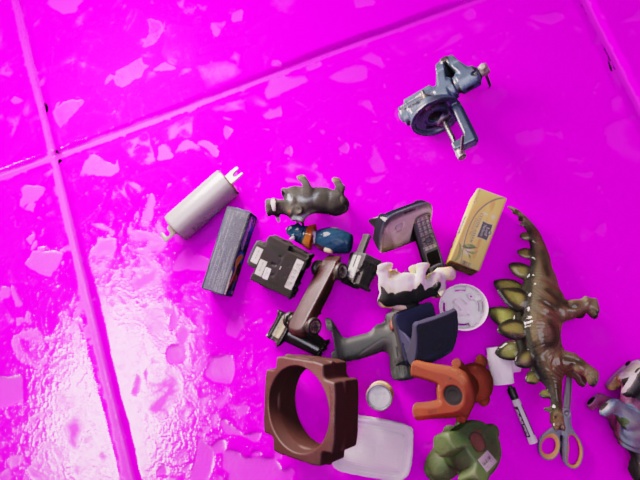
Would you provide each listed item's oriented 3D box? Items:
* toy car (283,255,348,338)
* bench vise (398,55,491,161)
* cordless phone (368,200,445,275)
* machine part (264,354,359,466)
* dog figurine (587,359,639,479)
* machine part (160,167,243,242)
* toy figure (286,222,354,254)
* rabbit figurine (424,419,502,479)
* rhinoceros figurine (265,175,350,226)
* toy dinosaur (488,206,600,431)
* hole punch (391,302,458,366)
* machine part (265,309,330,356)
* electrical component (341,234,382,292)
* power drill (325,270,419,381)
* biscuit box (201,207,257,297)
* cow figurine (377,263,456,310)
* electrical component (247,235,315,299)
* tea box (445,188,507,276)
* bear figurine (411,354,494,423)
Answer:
[{"bbox_3d":[-0.005,0.123,1.173,0.089,0.053,0.202,1,55,48],"label":"toy car"},{"bbox_3d":[0.295,-0.284,1.192,0.224,0.128,0.241,-21,60,11],"label":"bench vise"},{"bbox_3d":[0.196,0.016,1.169,0.146,0.089,0.184,-21,92,-29],"label":"cordless phone"},{"bbox_3d":[-0.019,0.339,1.100,0.201,0.087,0.201,-3,82,42],"label":"machine part"},{"bbox_3d":[0.651,0.369,1.050,0.191,0.108,0.219,-43,82,-4],"label":"dog figurine"},{"bbox_3d":[-0.276,-0.081,1.258,0.243,0.079,0.079,-42,78,-2],"label":"machine part"},{"bbox_3d":[-0.003,-0.003,1.220,0.155,0.064,0.057,10,121,14],"label":"toy figure"},{"bbox_3d":[0.271,0.419,1.073,0.121,0.170,0.159,46,47,10],"label":"rabbit figurine"},{"bbox_3d":[-0.028,-0.083,1.215,0.190,0.073,0.112,-2,62,3],"label":"rhinoceros figurine"},{"bbox_3d":[0.454,0.144,1.098,0.199,0.105,0.471,7,63,3],"label":"toy dinosaur"},{"bbox_3d":[0.220,0.194,1.089,0.142,0.092,0.115,-16,95,-27],"label":"hole punch"},{"bbox_3d":[-0.048,0.215,1.198,0.139,0.039,0.084,23,75,12],"label":"machine part"},{"bbox_3d":[0.096,0.050,1.185,0.047,0.075,0.119,25,79,-24],"label":"electrical component"},{"bbox_3d":[0.117,0.191,1.165,0.207,0.086,0.232,-7,81,-2],"label":"power drill"},{"bbox_3d":[-0.207,0.026,1.239,0.063,0.059,0.202,15,83,11],"label":"biscuit box"},{"bbox_3d":[0.201,0.096,1.113,0.167,0.068,0.098,0,75,-1],"label":"cow figurine"},{"bbox_3d":[-0.095,0.054,1.211,0.134,0.058,0.115,27,95,10],"label":"electrical component"},{"bbox_3d":[0.334,-0.015,1.160,0.068,0.098,0.169,23,82,10],"label":"tea box"},{"bbox_3d":[0.272,0.290,1.081,0.132,0.195,0.120,-4,86,26],"label":"bear figurine"}]
